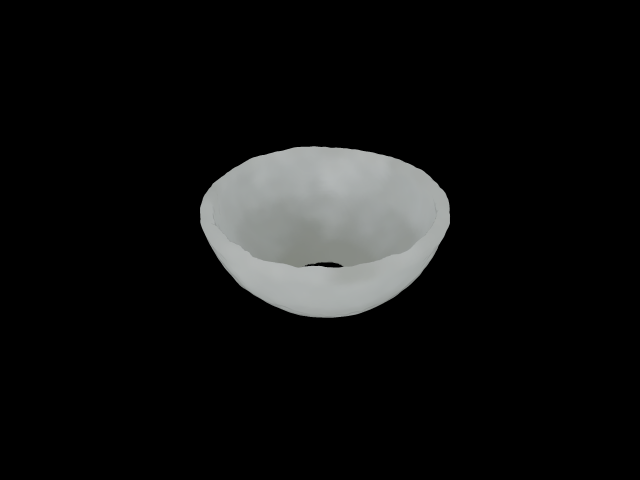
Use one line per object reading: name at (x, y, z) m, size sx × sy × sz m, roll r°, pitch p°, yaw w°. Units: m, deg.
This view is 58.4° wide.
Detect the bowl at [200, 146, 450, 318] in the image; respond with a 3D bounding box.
bowl at (0.004, 0.001, 0.400) m, size 0.167 × 0.075 × 0.167 m, roll 0°, pitch 34°, yaw 0°
